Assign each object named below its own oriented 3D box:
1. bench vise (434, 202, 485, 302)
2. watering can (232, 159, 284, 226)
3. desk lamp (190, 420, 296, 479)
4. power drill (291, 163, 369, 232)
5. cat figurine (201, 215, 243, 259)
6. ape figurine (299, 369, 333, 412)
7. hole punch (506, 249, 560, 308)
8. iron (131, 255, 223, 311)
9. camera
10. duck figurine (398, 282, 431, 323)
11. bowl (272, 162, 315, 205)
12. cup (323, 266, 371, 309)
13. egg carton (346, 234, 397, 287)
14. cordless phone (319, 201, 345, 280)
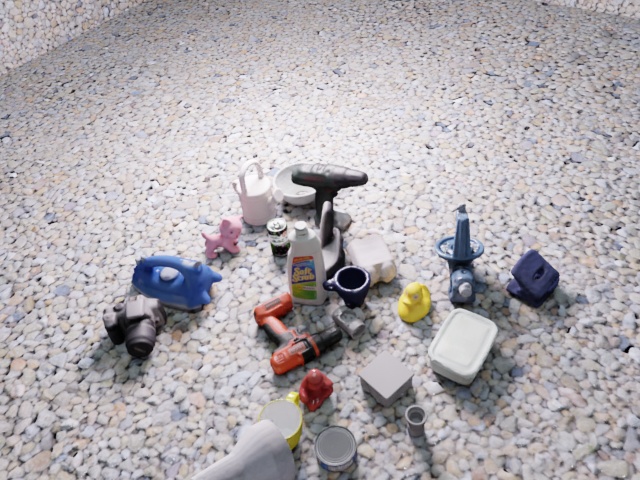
[{"bbox_3d":[0.351,0.032,1.377,0.121,0.220,0.207,-14,45,-7],"label":"bench vise"},{"bbox_3d":[-0.180,-0.142,1.638,0.172,0.194,0.101,5,46,12],"label":"watering can"},{"bbox_3d":[-0.141,0.446,1.028,0.203,0.214,0.117,-31,49,-22],"label":"desk lamp"},{"bbox_3d":[0.033,-0.125,1.583,0.229,0.209,0.076,16,49,22],"label":"power drill"},{"bbox_3d":[-0.265,-0.019,1.579,0.128,0.118,0.067,-16,45,-8],"label":"cat figurine"},{"bbox_3d":[-0.010,0.312,1.232,0.078,0.092,0.076,-8,45,-1],"label":"ape figurine"},{"bbox_3d":[0.522,0.090,1.388,0.100,0.091,0.109,31,56,32],"label":"hole punch"},{"bbox_3d":[-0.392,0.087,1.472,0.257,0.142,0.119,7,46,14],"label":"iron"},{"bbox_3d":[-0.452,0.210,1.384,0.143,0.101,0.136,-12,45,-4],"label":"camera"},{"bbox_3d":[0.229,0.136,1.383,0.077,0.086,0.105,23,52,27],"label":"duck figurine"},{"bbox_3d":[-0.056,-0.157,1.722,0.167,0.075,0.167,-4,45,4],"label":"bowl"},{"bbox_3d":[0.068,0.127,1.407,0.117,0.095,0.091,-8,45,-1],"label":"cup"},{"bbox_3d":[0.136,0.051,1.492,0.107,0.069,0.150,-15,45,-8],"label":"egg carton"},{"bbox_3d":[0.014,0.005,1.471,0.094,0.185,0.147,-4,45,4],"label":"cordless phone"}]
